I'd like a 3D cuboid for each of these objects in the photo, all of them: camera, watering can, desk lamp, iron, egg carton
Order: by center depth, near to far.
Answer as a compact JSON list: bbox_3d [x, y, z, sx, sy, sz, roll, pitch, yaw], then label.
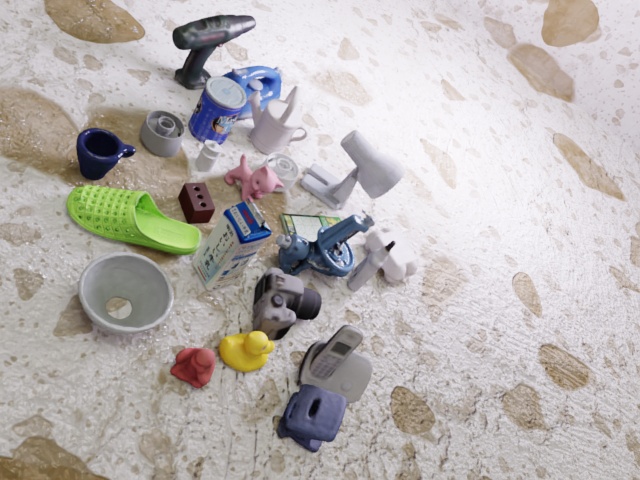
[{"bbox_3d":[-0.063,0.135,1.215,0.137,0.100,0.143,18,48,-22],"label":"camera"},{"bbox_3d":[-0.107,-0.321,1.484,0.173,0.193,0.101,8,52,-29],"label":"watering can"},{"bbox_3d":[0.089,-0.173,1.486,0.203,0.213,0.118,34,44,-7],"label":"desk lamp"},{"bbox_3d":[0.184,0.037,1.488,0.107,0.069,0.150,-16,66,-41],"label":"egg carton"},{"bbox_3d":[-0.175,-0.424,1.559,0.259,0.141,0.118,-26,73,-44],"label":"iron"}]

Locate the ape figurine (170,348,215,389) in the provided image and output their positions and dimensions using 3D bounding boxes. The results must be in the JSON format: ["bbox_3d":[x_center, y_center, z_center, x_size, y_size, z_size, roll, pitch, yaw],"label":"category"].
[{"bbox_3d":[-0.220,0.225,1.040,0.076,0.092,0.077,-9,62,-39],"label":"ape figurine"}]

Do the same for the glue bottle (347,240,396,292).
[{"bbox_3d":[0.128,0.053,1.361,0.037,0.173,0.078,36,43,-5],"label":"glue bottle"}]

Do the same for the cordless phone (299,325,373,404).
[{"bbox_3d":[0.055,0.243,1.148,0.148,0.184,0.094,22,46,-18],"label":"cordless phone"}]

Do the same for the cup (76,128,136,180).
[{"bbox_3d":[-0.452,-0.170,1.196,0.118,0.094,0.091,-2,57,-35],"label":"cup"}]

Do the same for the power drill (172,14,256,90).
[{"bbox_3d":[-0.289,-0.496,1.488,0.230,0.208,0.075,-24,71,-44],"label":"power drill"}]

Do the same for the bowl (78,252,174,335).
[{"bbox_3d":[-0.359,0.109,1.050,0.168,0.074,0.167,19,47,-21],"label":"bowl"}]

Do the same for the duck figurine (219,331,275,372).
[{"bbox_3d":[-0.138,0.207,1.116,0.105,0.086,0.077,18,48,-22],"label":"duck figurine"}]

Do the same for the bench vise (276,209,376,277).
[{"bbox_3d":[0.017,0.015,1.280,0.208,0.219,0.121,-7,60,-38],"label":"bench vise"}]

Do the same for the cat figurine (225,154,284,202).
[{"bbox_3d":[-0.153,-0.150,1.370,0.128,0.117,0.067,47,44,7],"label":"cat figurine"}]

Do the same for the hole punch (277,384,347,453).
[{"bbox_3d":[-0.014,0.336,1.094,0.101,0.091,0.109,34,44,-7],"label":"hole punch"}]
